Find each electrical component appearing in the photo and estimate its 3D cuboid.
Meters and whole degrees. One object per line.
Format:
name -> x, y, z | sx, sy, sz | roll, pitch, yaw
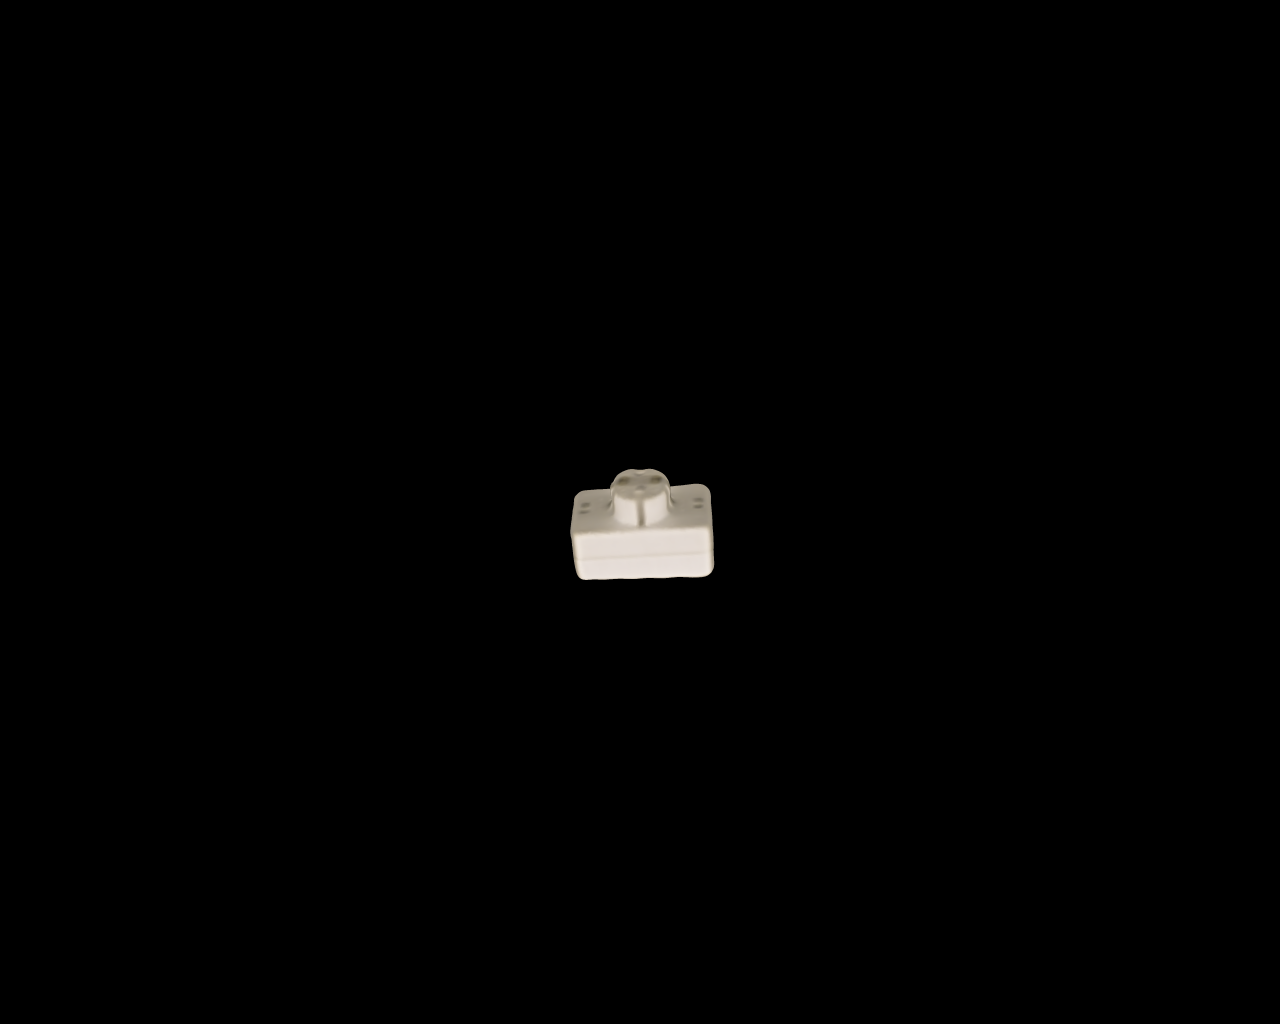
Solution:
electrical component -> 0.001, -0.003, 0.650 | 0.083, 0.075, 0.047 | -3, 35, 2
